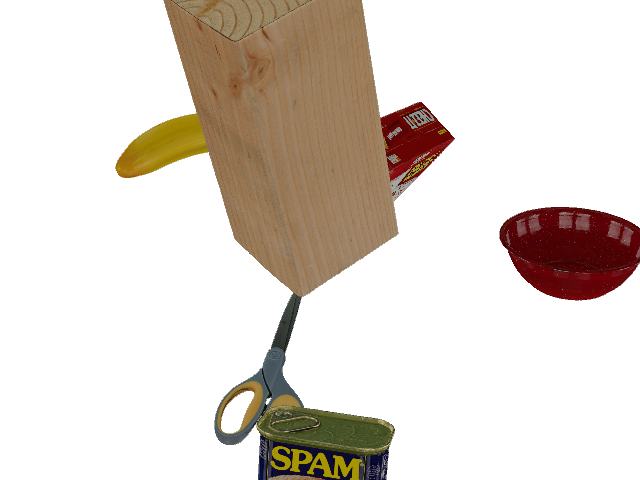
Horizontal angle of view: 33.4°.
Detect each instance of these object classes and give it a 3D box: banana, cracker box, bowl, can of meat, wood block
[{"bbox_3d":[-0.098,-0.091,0.992,0.197,0.070,0.037,-3,-42,-25],"label":"banana"},{"bbox_3d":[0.037,-0.059,1.257,0.214,0.072,0.163,-47,-10,35],"label":"cracker box"},{"bbox_3d":[0.276,0.020,1.169,0.162,0.055,0.162,-1,27,0],"label":"bowl"},{"bbox_3d":[0.001,0.179,0.809,0.102,0.084,0.057,7,14,11],"label":"can of meat"},{"bbox_3d":[-0.021,-0.077,0.692,0.090,0.206,0.090,-32,46,-20],"label":"wood block"}]

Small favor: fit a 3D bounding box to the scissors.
[{"bbox_3d":[-0.032,0.130,1.063,0.096,0.016,0.201,21,50,20],"label":"scissors"}]
